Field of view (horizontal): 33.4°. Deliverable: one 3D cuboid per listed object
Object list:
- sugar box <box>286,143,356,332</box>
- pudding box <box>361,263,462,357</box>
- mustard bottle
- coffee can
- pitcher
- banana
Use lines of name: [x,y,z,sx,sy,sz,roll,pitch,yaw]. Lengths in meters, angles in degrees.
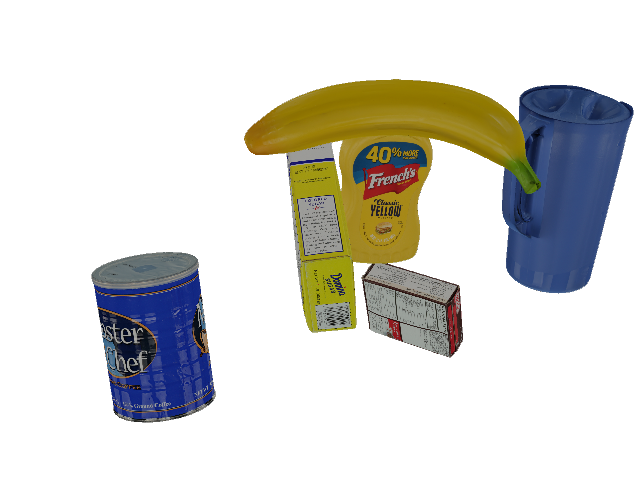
sugar box: [-0.001,-0.018,0.909,0.048,0.176,0.093,-5,-43,0]
pudding box: [0.107,0.079,1.233,0.114,0.090,0.039,15,46,26]
mustard bottle: [0.066,-0.072,1.099,0.096,0.192,0.058,1,25,-15]
coffee can: [-0.161,0.092,1.040,0.103,0.140,0.103,-6,14,1]
pitcher: [0.289,-0.059,1.311,0.149,0.243,0.145,4,27,2]
banana: [0.051,-0.078,0.712,0.198,0.069,0.037,7,-37,3]
